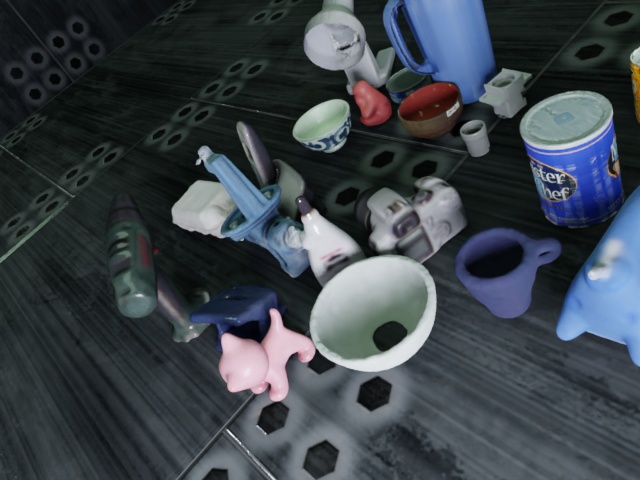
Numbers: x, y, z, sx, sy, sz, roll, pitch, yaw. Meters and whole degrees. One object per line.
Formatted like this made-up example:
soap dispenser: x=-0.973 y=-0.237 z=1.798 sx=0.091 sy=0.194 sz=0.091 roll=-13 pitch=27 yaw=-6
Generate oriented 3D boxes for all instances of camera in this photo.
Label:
camera: x=0.115 y=-0.042 z=0.830 sx=0.143 sy=0.101 sz=0.136 roll=-37 pitch=38 yaw=-5

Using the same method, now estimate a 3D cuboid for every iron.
iron: x=0.342 y=-0.005 z=0.597 sx=0.118 sy=0.142 sz=0.259 roll=17 pitch=59 yaw=45

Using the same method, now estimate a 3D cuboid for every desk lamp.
desk lamp: x=0.060 y=-0.406 z=1.175 sx=0.117 sy=0.214 sz=0.203 roll=-10 pitch=43 yaw=26

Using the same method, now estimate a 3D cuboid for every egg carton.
egg carton: x=-0.215 y=-0.060 z=1.107 sx=0.149 sy=0.070 sz=0.107 roll=10 pitch=54 yaw=41

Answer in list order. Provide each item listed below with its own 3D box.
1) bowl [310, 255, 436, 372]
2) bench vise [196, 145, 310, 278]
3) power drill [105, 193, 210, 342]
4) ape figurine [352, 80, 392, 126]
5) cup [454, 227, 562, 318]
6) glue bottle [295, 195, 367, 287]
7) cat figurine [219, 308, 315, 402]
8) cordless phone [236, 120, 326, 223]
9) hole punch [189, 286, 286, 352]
bowl: x=0.075 y=0.103 z=0.721 sx=0.167 sy=0.075 sz=0.167 roll=-19 pitch=40 yaw=17
bench vise: x=-0.091 y=-0.056 z=0.892 sx=0.206 sy=0.220 sz=0.122 roll=7 pitch=52 yaw=40
power drill: x=-0.259 y=0.055 z=0.897 sx=0.075 sy=0.209 sz=0.229 roll=-29 pitch=38 yaw=5
ape figurine: x=0.092 y=-0.266 z=1.099 sx=0.076 sy=0.092 sz=0.078 roll=-7 pitch=44 yaw=29
cup: x=0.225 y=0.042 z=0.666 sx=0.117 sy=0.095 sz=0.091 roll=-18 pitch=40 yaw=18
glue bottle: x=0.007 y=0.003 z=0.797 sx=0.078 sy=0.174 sz=0.037 roll=-31 pitch=38 yaw=3
cat figurine: x=-0.079 y=0.149 z=0.743 sx=0.067 sy=0.118 sz=0.128 roll=9 pitch=54 yaw=41
cordless phone: x=-0.081 y=-0.109 z=0.972 sx=0.094 sy=0.186 sz=0.147 roll=-40 pitch=38 yaw=-9
hole punch: x=-0.121 y=0.105 z=0.842 sx=0.108 sy=0.091 sz=0.101 roll=-2 pitch=47 yaw=33
